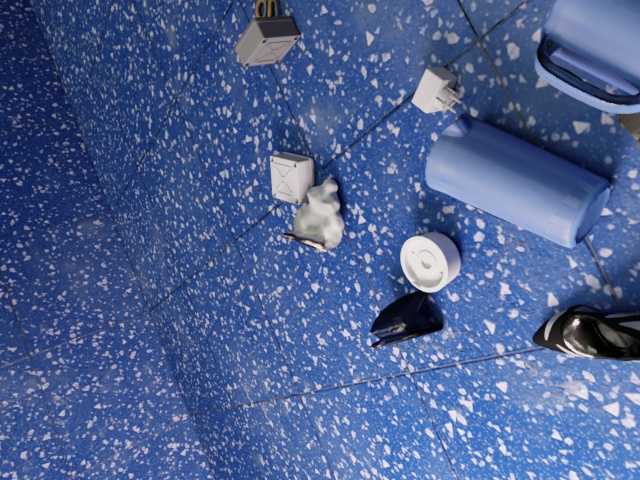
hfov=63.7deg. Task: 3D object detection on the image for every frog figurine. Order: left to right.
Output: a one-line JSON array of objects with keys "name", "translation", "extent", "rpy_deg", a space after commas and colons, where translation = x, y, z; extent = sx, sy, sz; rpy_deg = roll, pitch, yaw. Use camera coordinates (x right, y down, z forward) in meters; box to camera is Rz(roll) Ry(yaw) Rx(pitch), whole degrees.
[{"name": "frog figurine", "translation": [0.004, -0.060, 1.186], "extent": [0.138, 0.121, 0.160], "rpy_deg": [13, 79, 57]}]
